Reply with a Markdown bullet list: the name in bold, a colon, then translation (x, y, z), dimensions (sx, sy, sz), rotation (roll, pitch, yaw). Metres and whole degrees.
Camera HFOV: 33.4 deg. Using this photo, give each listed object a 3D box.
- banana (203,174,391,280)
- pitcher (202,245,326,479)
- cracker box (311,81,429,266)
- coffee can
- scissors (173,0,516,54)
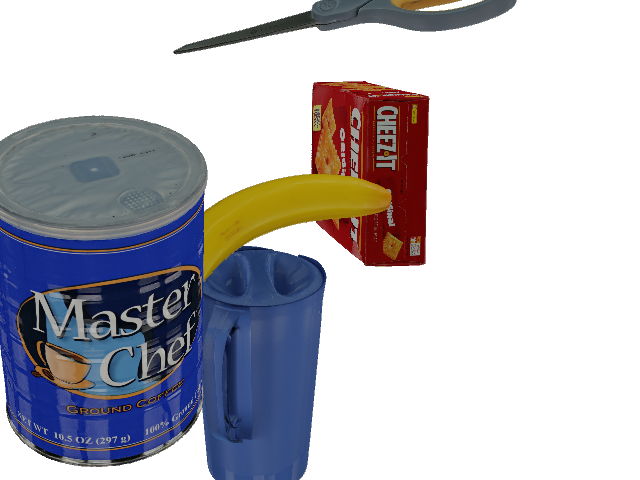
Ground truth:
- **banana**: translation (-0.039, -0.011, 0.803), dimensions (0.197, 0.069, 0.037), rotation (-30, -10, -26)
- **pitcher**: translation (-0.068, 0.140, 1.087), dimensions (0.149, 0.243, 0.145), rotation (-10, 27, -24)
- **cracker box**: translation (0.046, -0.076, 1.103), dimensions (0.072, 0.164, 0.214), rotation (-3, 13, -13)
- **coffee can**: translation (-0.108, 0.024, 0.522), dimensions (0.103, 0.140, 0.103), rotation (3, 33, -2)
- **scissors**: translation (0.017, -0.147, 0.636), dimensions (0.202, 0.096, 0.016), rotation (-1, -45, 20)
